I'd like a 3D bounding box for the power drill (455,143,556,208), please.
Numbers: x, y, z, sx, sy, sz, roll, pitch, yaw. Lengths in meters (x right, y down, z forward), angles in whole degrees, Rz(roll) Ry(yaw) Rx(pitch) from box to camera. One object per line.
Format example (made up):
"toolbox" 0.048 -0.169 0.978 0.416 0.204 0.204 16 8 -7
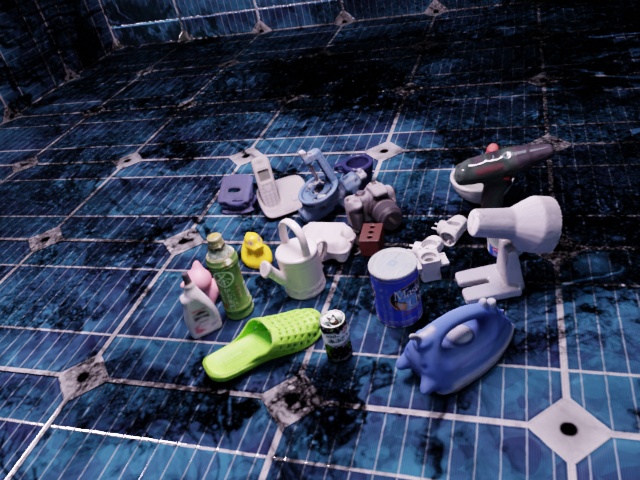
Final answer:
"power drill" 0.448 -0.132 1.395 0.229 0.209 0.075 -4 36 13

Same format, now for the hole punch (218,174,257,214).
"hole punch" -0.249 -0.139 1.726 0.108 0.091 0.101 -1 37 16

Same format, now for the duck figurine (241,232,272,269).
"duck figurine" -0.173 0.017 1.491 0.078 0.086 0.104 -29 38 -22

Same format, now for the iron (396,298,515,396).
"iron" 0.268 0.177 1.082 0.259 0.142 0.118 -27 37 -19

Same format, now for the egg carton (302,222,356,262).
"egg carton" 0.013 0.005 1.462 0.150 0.069 0.107 1 37 19

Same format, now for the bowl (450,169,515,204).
"bowl" 0.435 -0.146 1.535 0.167 0.075 0.167 -8 35 6

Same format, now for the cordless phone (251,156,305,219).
"cordless phone" -0.116 -0.164 1.637 0.148 0.185 0.094 -22 36 -13

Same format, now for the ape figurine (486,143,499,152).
"ape figurine" 0.486 -0.229 1.619 0.077 0.092 0.076 13 43 32

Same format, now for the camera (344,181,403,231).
"camera" 0.149 -0.085 1.517 0.143 0.101 0.136 -19 36 -9

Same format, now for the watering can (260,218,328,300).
"watering can" -0.057 0.041 1.327 0.100 0.194 0.173 11 42 30

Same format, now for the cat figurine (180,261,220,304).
"cat figurine" -0.267 0.099 1.379 0.128 0.118 0.067 -19 36 -8

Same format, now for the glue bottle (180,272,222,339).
"glue bottle" -0.276 0.140 1.276 0.078 0.173 0.037 -26 37 -17

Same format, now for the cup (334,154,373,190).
"cup" 0.103 -0.190 1.683 0.117 0.095 0.091 -3 36 14

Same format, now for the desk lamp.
"desk lamp" 0.391 0.015 1.204 0.203 0.214 0.118 -12 35 1

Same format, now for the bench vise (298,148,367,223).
"bench vise" 0.019 -0.172 1.575 0.208 0.220 0.121 -33 40 -26
